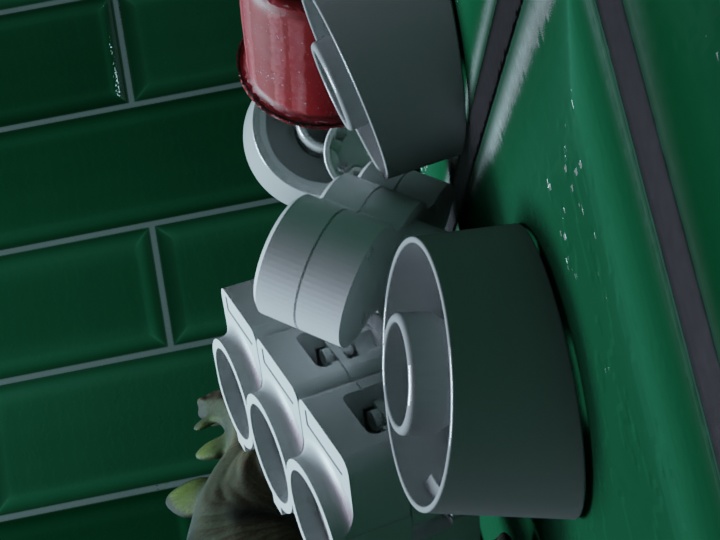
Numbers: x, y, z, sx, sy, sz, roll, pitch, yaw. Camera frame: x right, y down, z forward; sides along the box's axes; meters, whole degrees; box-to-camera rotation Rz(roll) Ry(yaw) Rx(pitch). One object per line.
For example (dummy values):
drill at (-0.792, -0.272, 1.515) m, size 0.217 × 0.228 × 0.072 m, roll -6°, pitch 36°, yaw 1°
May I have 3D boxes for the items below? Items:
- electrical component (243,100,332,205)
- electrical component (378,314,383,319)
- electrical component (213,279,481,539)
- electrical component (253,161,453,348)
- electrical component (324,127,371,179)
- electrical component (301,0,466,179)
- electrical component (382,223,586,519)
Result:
electrical component at (-0.025, -0.096, 0.733) m, size 0.060 × 0.108 × 0.108 m, roll 149°, pitch 110°, yaw -82°
electrical component at (0.000, 0.000, 0.695) m, size 0.064 × 0.099 × 0.099 m, roll 175°, pitch 84°, yaw -82°
electrical component at (-0.012, 0.071, 0.474) m, size 0.150 × 0.062 × 0.089 m, roll -134°, pitch 33°, yaw -54°
electrical component at (0.017, -0.005, 0.462) m, size 0.138 × 0.074 × 0.052 m, roll -37°, pitch -34°, yaw -64°
electrical component at (0.005, -0.078, 0.674) m, size 0.047 × 0.055 × 0.055 m, roll -93°, pitch -7°, yaw -74°
electrical component at (0.016, -0.091, 0.452) m, size 0.099 × 0.064 × 0.099 m, roll 155°, pitch 90°, yaw -88°
electrical component at (0.042, 0.034, 0.357) m, size 0.099 × 0.064 × 0.099 m, roll 179°, pitch 90°, yaw -78°
